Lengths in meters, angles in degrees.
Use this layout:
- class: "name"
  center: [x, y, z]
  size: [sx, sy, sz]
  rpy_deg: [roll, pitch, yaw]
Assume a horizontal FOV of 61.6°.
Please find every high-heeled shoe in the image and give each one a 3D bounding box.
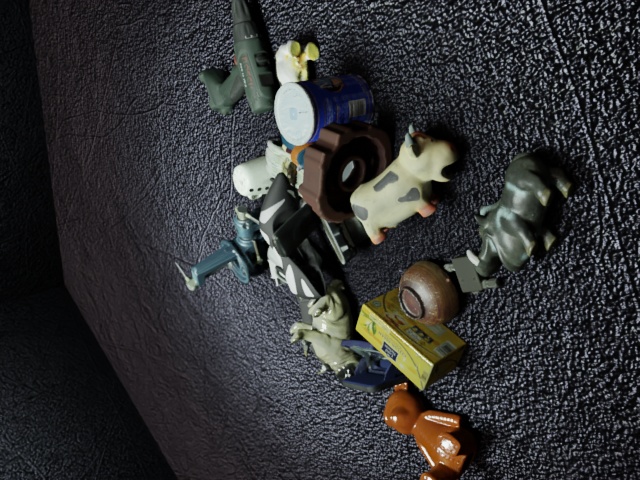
- class: "high-heeled shoe"
  center: [-0.044, -0.002, 1.068]
  size: [0.145, 0.086, 0.248]
  rpy_deg: [23, 124, 40]

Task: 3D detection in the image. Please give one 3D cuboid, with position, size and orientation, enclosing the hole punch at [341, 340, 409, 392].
- class: "hole punch"
  center: [0.109, 0.231, 1.031]
  size: [0.142, 0.116, 0.092]
  rpy_deg: [-16, 80, 56]

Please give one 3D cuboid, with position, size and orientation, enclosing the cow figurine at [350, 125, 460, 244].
- class: "cow figurine"
  center: [0.132, -0.092, 0.847]
  size: [0.195, 0.085, 0.127]
  rpy_deg: [-32, 103, 29]

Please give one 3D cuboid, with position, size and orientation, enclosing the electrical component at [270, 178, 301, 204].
- class: "electrical component"
  center: [-0.076, -0.076, 1.179]
  size: [0.075, 0.048, 0.119]
  rpy_deg: [39, 133, 36]

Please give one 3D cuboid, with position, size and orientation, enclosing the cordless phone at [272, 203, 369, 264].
- class: "cordless phone"
  center: [-0.002, -0.002, 0.982]
  size: [0.089, 0.184, 0.146]
  rpy_deg: [-2, 122, 44]

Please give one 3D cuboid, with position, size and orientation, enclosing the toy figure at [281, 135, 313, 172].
- class: "toy figure"
  center: [-0.032, -0.178, 1.040]
  size: [0.064, 0.058, 0.155]
  rpy_deg: [-57, 41, 29]

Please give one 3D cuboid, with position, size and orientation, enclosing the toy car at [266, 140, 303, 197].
- class: "toy car"
  center: [-0.051, -0.143, 1.106]
  size: [0.202, 0.056, 0.073]
  rpy_deg: [36, 133, 36]

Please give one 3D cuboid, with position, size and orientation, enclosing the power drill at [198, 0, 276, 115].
- class: "power drill"
  center: [-0.177, -0.371, 1.153]
  size: [0.207, 0.086, 0.232]
  rpy_deg: [-14, 98, 46]

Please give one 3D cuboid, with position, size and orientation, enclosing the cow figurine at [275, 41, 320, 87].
- class: "cow figurine"
  center: [-0.046, -0.286, 1.021]
  size: [0.098, 0.068, 0.167]
  rpy_deg: [16, 116, 55]

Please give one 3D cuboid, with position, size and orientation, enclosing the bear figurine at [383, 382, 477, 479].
- class: "bear figurine"
  center: [0.183, 0.345, 0.983]
  size: [0.196, 0.132, 0.120]
  rpy_deg: [31, 106, 35]

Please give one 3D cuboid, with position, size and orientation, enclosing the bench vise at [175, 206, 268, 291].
- class: "bench vise"
  center: [-0.208, 0.033, 1.256]
  size: [0.129, 0.241, 0.223]
  rpy_deg: [47, 154, 23]

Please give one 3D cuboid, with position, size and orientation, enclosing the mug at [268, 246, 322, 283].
- class: "mug"
  center: [-0.055, 0.047, 1.173]
  size: [0.107, 0.080, 0.109]
  rpy_deg: [32, 105, 28]

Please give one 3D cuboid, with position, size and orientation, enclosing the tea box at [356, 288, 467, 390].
- class: "tea box"
  center: [0.158, 0.170, 0.950]
  size: [0.170, 0.098, 0.068]
  rpy_deg: [40, 134, 36]

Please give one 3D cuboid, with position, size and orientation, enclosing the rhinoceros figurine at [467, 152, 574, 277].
- class: "rhinoceros figurine"
  center: [0.265, -0.025, 0.740]
  size: [0.112, 0.073, 0.190]
  rpy_deg: [38, 133, 34]

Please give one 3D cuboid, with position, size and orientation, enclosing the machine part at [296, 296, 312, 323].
- class: "machine part"
  center: [-0.035, 0.148, 1.225]
  size: [0.084, 0.039, 0.138]
  rpy_deg: [-132, 31, -63]

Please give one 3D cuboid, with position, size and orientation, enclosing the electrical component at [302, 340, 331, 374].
- class: "electrical component"
  center: [0.003, 0.257, 1.235]
  size: [0.102, 0.045, 0.078]
  rpy_deg: [52, 142, 22]

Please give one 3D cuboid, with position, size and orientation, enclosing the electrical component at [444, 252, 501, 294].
- class: "electrical component"
  center: [0.240, 0.054, 0.853]
  size: [0.094, 0.021, 0.063]
  rpy_deg: [-15, 95, 53]

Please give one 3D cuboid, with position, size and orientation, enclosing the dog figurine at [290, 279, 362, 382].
- class: "dog figurine"
  center: [0.053, 0.198, 1.128]
  size: [0.190, 0.121, 0.172]
  rpy_deg: [35, 102, -7]

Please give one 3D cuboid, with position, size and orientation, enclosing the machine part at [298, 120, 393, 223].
- class: "machine part"
  center: [0.045, -0.116, 0.902]
  size: [0.056, 0.179, 0.179]
  rpy_deg: [34, 131, 43]
